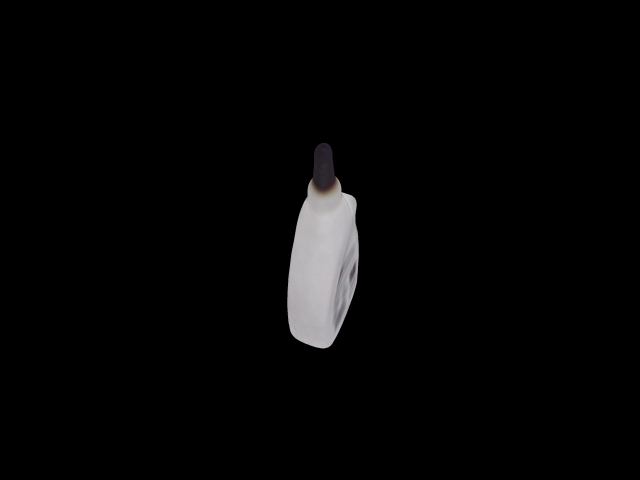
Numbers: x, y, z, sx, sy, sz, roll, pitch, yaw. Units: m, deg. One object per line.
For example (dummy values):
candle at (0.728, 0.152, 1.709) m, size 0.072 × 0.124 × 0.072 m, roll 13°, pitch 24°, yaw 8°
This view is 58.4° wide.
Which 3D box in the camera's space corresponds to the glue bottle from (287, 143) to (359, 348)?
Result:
glue bottle at (0.004, 0.001, 0.400) m, size 0.037 × 0.173 × 0.078 m, roll 17°, pitch 51°, yaw 14°
